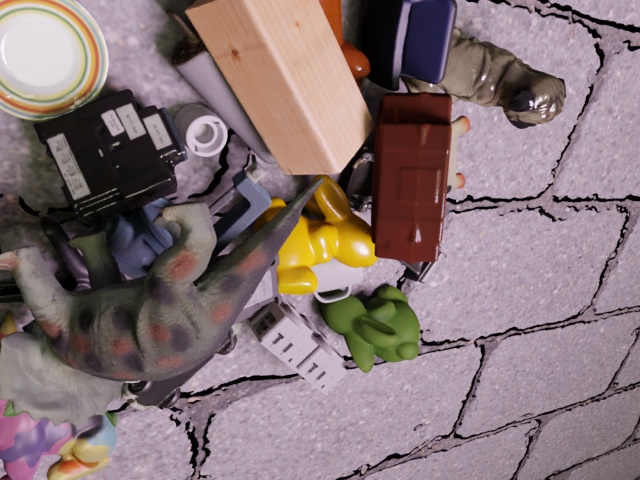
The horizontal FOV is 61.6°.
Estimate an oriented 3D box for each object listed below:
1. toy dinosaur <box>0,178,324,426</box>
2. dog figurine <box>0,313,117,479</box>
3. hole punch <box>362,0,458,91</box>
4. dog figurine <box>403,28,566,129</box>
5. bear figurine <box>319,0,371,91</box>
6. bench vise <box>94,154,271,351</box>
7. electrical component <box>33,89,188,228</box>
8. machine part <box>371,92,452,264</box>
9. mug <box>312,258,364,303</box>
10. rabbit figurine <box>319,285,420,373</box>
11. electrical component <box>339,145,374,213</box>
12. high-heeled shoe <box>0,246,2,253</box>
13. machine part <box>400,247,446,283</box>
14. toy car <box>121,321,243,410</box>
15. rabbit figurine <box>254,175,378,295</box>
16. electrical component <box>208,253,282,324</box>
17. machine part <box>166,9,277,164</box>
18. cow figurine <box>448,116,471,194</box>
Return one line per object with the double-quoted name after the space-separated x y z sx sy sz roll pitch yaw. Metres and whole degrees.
-0.171 0.072 0.525 0.405 0.131 0.192 -12 98 21 "toy dinosaur"
-0.355 0.199 0.675 0.191 0.109 0.219 -5 117 -28 "dog figurine"
0.093 -0.252 0.670 0.092 0.116 0.142 -24 130 -34 "hole punch"
0.213 -0.221 0.720 0.172 0.191 0.121 -5 119 -28 "dog figurine"
0.018 -0.239 0.631 0.120 0.132 0.195 -47 128 -30 "bear figurine"
-0.145 0.002 0.672 0.240 0.129 0.223 -41 124 10 "bench vise"
-0.215 -0.091 0.580 0.134 0.058 0.115 -24 87 -12 "electrical component"
0.113 -0.083 0.680 0.087 0.201 0.200 4 105 10 "machine part"
0.004 0.049 0.828 0.107 0.081 0.109 -14 125 -11 "mug"
0.072 0.147 0.895 0.170 0.159 0.121 24 113 -23 "rabbit figurine"
0.063 -0.089 0.800 0.078 0.045 0.102 11 111 -34 "electrical component"
-0.414 0.077 0.537 0.248 0.145 0.086 -50 130 1 "high-heeled shoe"
0.165 0.028 0.939 0.084 0.039 0.138 -49 132 9 "machine part"
-0.200 0.171 0.786 0.202 0.056 0.073 -42 137 -2 "toy car"
-0.002 -0.002 0.744 0.173 0.122 0.162 -1 76 -17 "rabbit figurine"
-0.105 0.055 0.625 0.119 0.048 0.074 -17 119 -35 "electrical component"
-0.090 -0.170 0.635 0.079 0.079 0.243 -45 130 -1 "machine part"
0.160 -0.091 0.834 0.127 0.086 0.194 -23 129 -26 "cow figurine"
